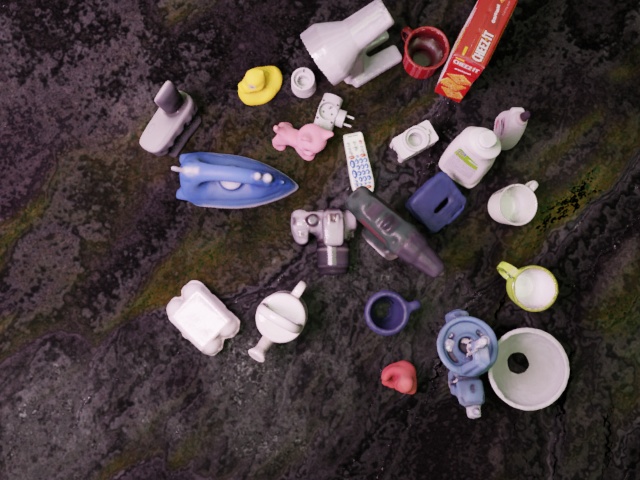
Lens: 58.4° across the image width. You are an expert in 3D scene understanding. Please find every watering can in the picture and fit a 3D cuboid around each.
[{"bbox_3d":[-0.079,0.162,1.144,0.101,0.194,0.173,11,87,1],"label":"watering can"}]

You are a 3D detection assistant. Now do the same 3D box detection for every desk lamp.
[{"bbox_3d":[0.068,-0.395,1.162,0.203,0.213,0.118,-32,87,-1],"label":"desk lamp"}]

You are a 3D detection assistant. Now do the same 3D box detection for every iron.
[{"bbox_3d":[-0.176,-0.129,1.185,0.258,0.141,0.119,3,87,1],"label":"iron"}]

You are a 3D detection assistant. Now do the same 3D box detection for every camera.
[{"bbox_3d":[0.011,0.004,1.198,0.143,0.101,0.137,-2,87,0],"label":"camera"}]

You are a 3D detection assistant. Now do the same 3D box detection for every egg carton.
[{"bbox_3d":[-0.247,0.165,1.207,0.150,0.069,0.107,43,88,2],"label":"egg carton"}]

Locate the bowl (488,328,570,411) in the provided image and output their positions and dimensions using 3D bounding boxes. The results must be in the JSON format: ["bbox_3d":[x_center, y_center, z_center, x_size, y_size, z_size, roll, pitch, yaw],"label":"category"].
[{"bbox_3d":[0.425,0.265,1.196,0.167,0.074,0.167,0,87,0],"label":"bowl"}]

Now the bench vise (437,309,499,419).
[{"bbox_3d":[0.309,0.245,1.125,0.121,0.219,0.207,-23,87,-1],"label":"bench vise"}]

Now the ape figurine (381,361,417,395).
[{"bbox_3d":[0.171,0.291,1.187,0.076,0.092,0.078,-42,87,-2],"label":"ape figurine"}]

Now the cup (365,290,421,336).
[{"bbox_3d":[0.148,0.145,1.193,0.117,0.095,0.092,-16,87,0],"label":"cup"}]

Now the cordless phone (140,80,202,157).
[{"bbox_3d":[-0.323,-0.252,1.171,0.094,0.185,0.148,30,88,2],"label":"cordless phone"}]

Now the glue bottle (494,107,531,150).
[{"bbox_3d":[0.397,-0.237,1.172,0.037,0.173,0.078,0,87,1],"label":"glue bottle"}]

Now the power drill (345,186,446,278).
[{"bbox_3d":[0.146,-0.011,1.144,0.229,0.208,0.075,42,88,2],"label":"power drill"}]

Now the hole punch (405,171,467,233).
[{"bbox_3d":[0.249,-0.078,1.206,0.101,0.091,0.109,45,88,2],"label":"hole punch"}]

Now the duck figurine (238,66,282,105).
[{"bbox_3d":[-0.131,-0.340,1.224,0.104,0.086,0.077,-32,87,-1],"label":"duck figurine"}]

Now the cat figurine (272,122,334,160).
[{"bbox_3d":[-0.038,-0.215,1.201,0.128,0.117,0.067,18,87,1],"label":"cat figurine"}]
